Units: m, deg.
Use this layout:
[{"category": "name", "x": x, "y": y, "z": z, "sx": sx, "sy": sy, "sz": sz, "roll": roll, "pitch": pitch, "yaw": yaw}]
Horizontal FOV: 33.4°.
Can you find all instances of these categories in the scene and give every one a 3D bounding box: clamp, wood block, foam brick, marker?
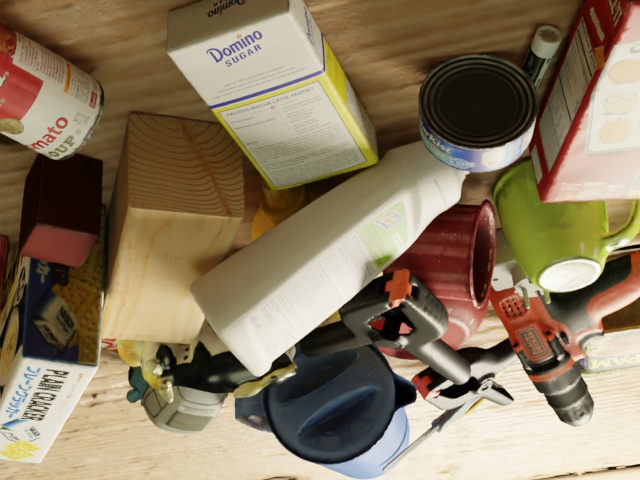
[{"category": "clamp", "x": 0.072, "y": 0.080, "z": 0.943, "sx": 0.164, "sy": 0.036, "sz": 0.210, "roll": 12, "pitch": 156, "yaw": -2}, {"category": "clamp", "x": 0.172, "y": 0.133, "z": 1.115, "sx": 0.171, "sy": 0.039, "sz": 0.120, "roll": 0, "pitch": 123, "yaw": -44}, {"category": "wood block", "x": -0.128, "y": -0.002, "z": 0.887, "sx": 0.090, "sy": 0.091, "sz": 0.206, "roll": 5, "pitch": 146, "yaw": -16}, {"category": "foam brick", "x": -0.207, "y": -0.026, "z": 0.855, "sx": 0.052, "sy": 0.078, "sz": 0.051, "roll": 14, "pitch": 141, "yaw": -25}, {"category": "marker", "x": 0.155, "y": -0.114, "z": 0.807, "sx": 0.020, "sy": 0.020, "sz": 0.121, "roll": 2, "pitch": 147, "yaw": -8}]

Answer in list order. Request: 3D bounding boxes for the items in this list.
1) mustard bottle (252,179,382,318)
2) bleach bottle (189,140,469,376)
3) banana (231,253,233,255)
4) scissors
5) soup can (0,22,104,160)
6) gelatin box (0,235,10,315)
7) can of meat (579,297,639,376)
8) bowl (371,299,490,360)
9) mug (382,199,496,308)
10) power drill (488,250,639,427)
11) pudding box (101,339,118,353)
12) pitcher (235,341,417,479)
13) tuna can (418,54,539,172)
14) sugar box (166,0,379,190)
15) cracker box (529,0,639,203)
[{"category": "mustard bottle", "x": -0.006, "y": 0.001, "z": 0.932, "sx": 0.096, "sy": 0.058, "sz": 0.191, "roll": -16, "pitch": 145, "yaw": 14}, {"category": "bleach bottle", "x": 0.023, "y": 0.001, "z": 0.853, "sx": 0.251, "sy": 0.068, "sz": 0.102, "roll": -35, "pitch": 145, "yaw": -2}, {"category": "banana", "x": -0.043, "y": 0.070, "z": 1.055, "sx": 0.069, "sy": 0.037, "sz": 0.198, "roll": -8, "pitch": 147, "yaw": 2}, {"category": "scissors", "x": 0.147, "y": 0.188, "z": 1.180, "sx": 0.201, "sy": 0.016, "sz": 0.096, "roll": -22, "pitch": 148, "yaw": -48}, {"category": "soup can", "x": -0.210, "y": -0.106, "z": 0.741, "sx": 0.069, "sy": 0.068, "sz": 0.102, "roll": -27, "pitch": 141, "yaw": 32}, {"category": "gelatin box", "x": -0.322, "y": 0.031, "z": 0.935, "sx": 0.089, "sy": 0.073, "sz": 0.030, "roll": 3, "pitch": 147, "yaw": -10}, {"category": "can of meat", "x": 0.309, "y": 0.092, "z": 1.107, "sx": 0.102, "sy": 0.057, "sz": 0.084, "roll": -10, "pitch": 144, "yaw": 9}, {"category": "bowl", "x": 0.099, "y": 0.075, "z": 1.062, "sx": 0.162, "sy": 0.055, "sz": 0.162, "roll": -3, "pitch": 147, "yaw": -2}, {"category": "mug", "x": 0.106, "y": 0.006, "z": 0.929, "sx": 0.082, "sy": 0.093, "sz": 0.117, "roll": 5, "pitch": -165, "yaw": 21}, {"category": "power drill", "x": 0.277, "y": 0.084, "z": 1.026, "sx": 0.188, "sy": 0.057, "sz": 0.184, "roll": -25, "pitch": 111, "yaw": 20}, {"category": "pudding box", "x": -0.189, "y": 0.071, "z": 1.041, "sx": 0.089, "sy": 0.039, "sz": 0.114, "roll": 18, "pitch": 141, "yaw": -31}, {"category": "pitcher", "x": 0.020, "y": 0.188, "z": 1.140, "sx": 0.145, "sy": 0.149, "sz": 0.242, "roll": -49, "pitch": 159, "yaw": -8}, {"category": "tuna can", "x": 0.114, "y": -0.092, "z": 0.776, "sx": 0.086, "sy": 0.086, "sz": 0.034, "roll": -5, "pitch": 150, "yaw": 2}, {"category": "sugar box", "x": -0.030, "y": -0.109, "z": 0.775, "sx": 0.093, "sy": 0.048, "sz": 0.176, "roll": -15, "pitch": 142, "yaw": 16}, {"category": "cracker box", "x": 0.258, "y": -0.115, "z": 0.767, "sx": 0.164, "sy": 0.072, "sz": 0.214, "roll": -1, "pitch": 146, "yaw": -7}]
